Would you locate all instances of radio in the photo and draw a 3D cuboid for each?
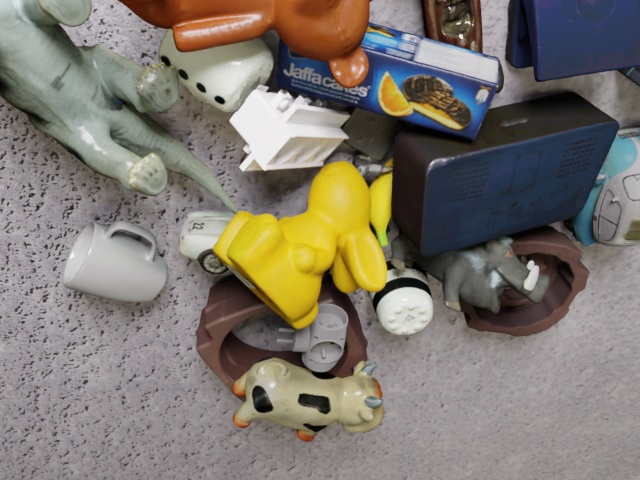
[{"bbox_3d":[0.194,-0.070,0.584,0.230,0.073,0.131,-14,133,-14],"label":"radio"}]

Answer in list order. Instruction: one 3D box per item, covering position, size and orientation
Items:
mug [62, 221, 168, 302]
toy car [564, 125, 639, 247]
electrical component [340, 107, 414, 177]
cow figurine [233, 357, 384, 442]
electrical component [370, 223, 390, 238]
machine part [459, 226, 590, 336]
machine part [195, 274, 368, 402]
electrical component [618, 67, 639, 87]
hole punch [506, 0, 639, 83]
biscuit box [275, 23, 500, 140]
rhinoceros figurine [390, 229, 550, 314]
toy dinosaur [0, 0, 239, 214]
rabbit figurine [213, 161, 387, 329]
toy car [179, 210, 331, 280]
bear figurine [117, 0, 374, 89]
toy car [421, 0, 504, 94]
[{"bbox_3d":[-0.236,0.025,0.652,0.107,0.081,0.109,28,113,-37],"label":"mug"},{"bbox_3d":[0.359,-0.046,0.638,0.109,0.103,0.161,-5,126,-1],"label":"toy car"},{"bbox_3d":[0.062,-0.119,0.585,0.078,0.045,0.102,27,120,-26],"label":"electrical component"},{"bbox_3d":[-0.003,0.202,0.700,0.195,0.085,0.127,21,129,-20],"label":"cow figurine"},{"bbox_3d":[0.056,-0.017,0.678,0.063,0.021,0.094,-29,125,15],"label":"electrical component"},{"bbox_3d":[0.269,0.055,0.736,0.179,0.056,0.179,-2,127,-3],"label":"machine part"},{"bbox_3d":[-0.050,0.128,0.740,0.201,0.087,0.201,-21,128,11],"label":"machine part"},{"bbox_3d":[0.351,-0.175,0.553,0.119,0.075,0.047,19,123,-24],"label":"electrical component"},{"bbox_3d":[0.245,-0.214,0.507,0.142,0.092,0.115,-8,124,4],"label":"hole punch"},{"bbox_3d":[0.061,-0.159,0.509,0.203,0.059,0.062,17,135,4],"label":"biscuit box"},{"bbox_3d":[0.179,0.026,0.655,0.190,0.073,0.112,30,100,16],"label":"rhinoceros figurine"},{"bbox_3d":[-0.236,-0.152,0.480,0.131,0.192,0.404,-49,141,-14],"label":"toy dinosaur"},{"bbox_3d":[-0.001,-0.002,0.563,0.162,0.122,0.173,41,73,-10],"label":"rabbit figurine"},{"bbox_3d":[-0.066,0.005,0.649,0.202,0.074,0.056,6,124,-10],"label":"toy car"},{"bbox_3d":[-0.044,-0.192,0.402,0.196,0.132,0.120,13,90,-5],"label":"bear figurine"},{"bbox_3d":[0.130,-0.209,0.520,0.089,0.053,0.201,-15,127,3],"label":"toy car"}]
